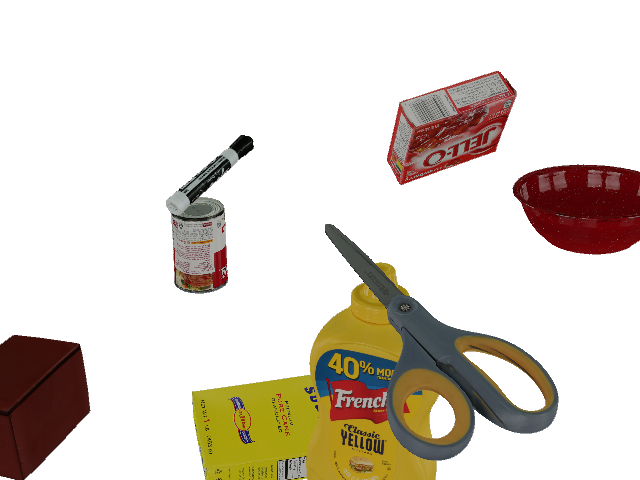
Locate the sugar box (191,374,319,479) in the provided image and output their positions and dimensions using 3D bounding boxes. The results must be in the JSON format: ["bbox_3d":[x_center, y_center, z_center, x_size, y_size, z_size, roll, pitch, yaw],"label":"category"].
[{"bbox_3d":[-0.023,0.170,0.969,0.176,0.048,0.093,-9,43,-9],"label":"sugar box"}]

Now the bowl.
[{"bbox_3d":[0.280,-0.028,1.106,0.162,0.055,0.162,-2,23,1],"label":"bowl"}]

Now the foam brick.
[{"bbox_3d":[-0.188,0.102,0.666,0.053,0.051,0.078,7,28,21],"label":"foam brick"}]

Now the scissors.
[{"bbox_3d":[0.039,0.054,0.595,0.096,0.016,0.202,-33,46,-29],"label":"scissors"}]

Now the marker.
[{"bbox_3d":[-0.107,-0.067,1.058,0.020,0.020,0.121,0,37,47],"label":"marker"}]

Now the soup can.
[{"bbox_3d":[-0.151,0.005,1.325,0.068,0.102,0.068,0,25,0],"label":"soup can"}]

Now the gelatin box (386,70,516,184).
[{"bbox_3d":[0.099,-0.085,0.813,0.089,0.030,0.073,-19,-27,-16],"label":"gelatin box"}]

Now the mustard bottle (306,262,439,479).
[{"bbox_3d":[0.040,0.104,0.771,0.096,0.192,0.058,11,28,19],"label":"mustard bottle"}]
